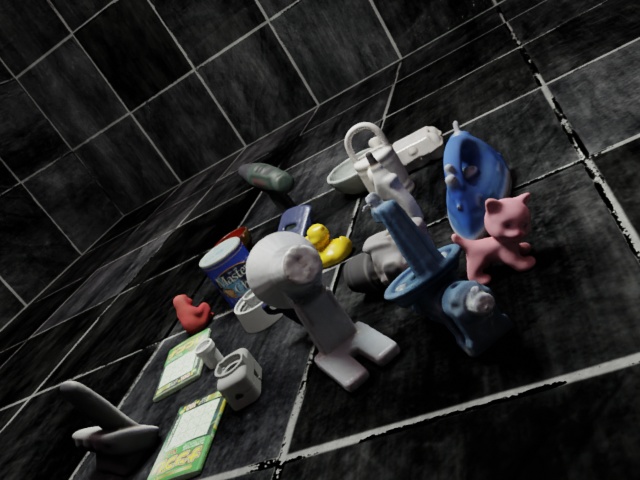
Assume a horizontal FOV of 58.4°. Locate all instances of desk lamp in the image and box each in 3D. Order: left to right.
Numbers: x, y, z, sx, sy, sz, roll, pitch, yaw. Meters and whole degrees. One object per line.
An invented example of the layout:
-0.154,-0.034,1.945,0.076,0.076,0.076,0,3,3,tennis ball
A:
-0.008,0.088,0.851,0.118,0.214,0.202,-39,20,-15,desk lamp

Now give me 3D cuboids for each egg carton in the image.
0.236,-0.220,1.418,0.150,0.069,0.107,-26,21,20,egg carton

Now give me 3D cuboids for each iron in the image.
0.257,-0.110,1.017,0.118,0.142,0.258,-21,23,30,iron

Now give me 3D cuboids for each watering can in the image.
0.126,-0.180,1.305,0.101,0.194,0.172,-32,20,3,watering can

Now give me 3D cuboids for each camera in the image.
0.110,0.030,0.974,0.136,0.101,0.143,-19,24,35,camera

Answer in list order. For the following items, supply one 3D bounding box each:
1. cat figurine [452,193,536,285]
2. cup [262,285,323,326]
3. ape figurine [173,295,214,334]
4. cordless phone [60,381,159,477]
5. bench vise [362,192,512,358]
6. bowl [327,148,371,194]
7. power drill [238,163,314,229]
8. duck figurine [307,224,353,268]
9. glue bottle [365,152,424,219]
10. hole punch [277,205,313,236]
0.253,-0.010,0.822,0.127,0.118,0.067,-25,21,22,cat figurine
-0.033,0.121,0.990,0.117,0.095,0.091,-27,21,17,cup
-0.297,0.162,1.304,0.077,0.092,0.076,-19,24,35,ape figurine
-0.375,0.299,0.961,0.147,0.185,0.094,-17,25,38,cordless phone
0.149,0.029,0.736,0.122,0.220,0.206,-43,22,-26,bench vise
0.106,-0.169,1.490,0.167,0.075,0.167,-29,20,12,bowl
-0.114,-0.111,1.494,0.076,0.209,0.228,-41,21,-21,power drill
0.011,0.004,1.210,0.104,0.086,0.078,-16,26,39,duck figurine
0.137,-0.101,1.133,0.078,0.173,0.037,-6,33,51,glue bottle
-0.055,-0.021,1.365,0.108,0.091,0.101,-14,27,42,hole punch
